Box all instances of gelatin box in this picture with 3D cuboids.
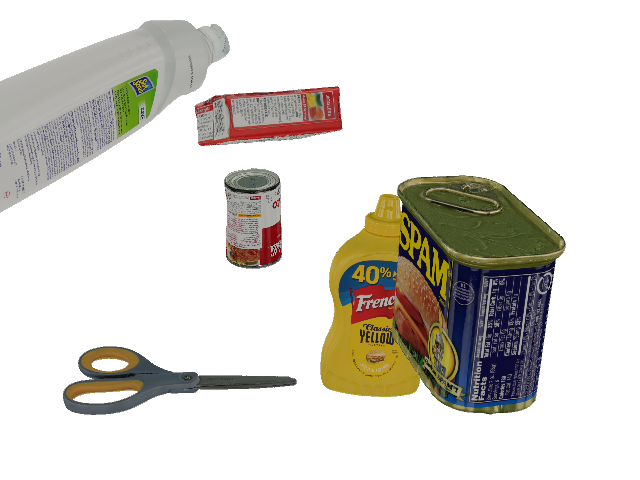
[{"bbox_3d":[-0.035,-0.079,0.678,0.073,0.030,0.089,-6,5,-18],"label":"gelatin box"}]

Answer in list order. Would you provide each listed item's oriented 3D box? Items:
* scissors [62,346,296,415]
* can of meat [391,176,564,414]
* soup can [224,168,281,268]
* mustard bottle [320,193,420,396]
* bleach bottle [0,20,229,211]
[{"bbox_3d":[-0.131,0.118,0.961,0.201,0.016,0.096,-8,31,-18],"label":"scissors"},{"bbox_3d":[0.072,0.025,0.523,0.057,0.084,0.102,-4,24,-14],"label":"can of meat"},{"bbox_3d":[-0.081,-0.027,1.273,0.068,0.102,0.068,0,27,0],"label":"soup can"},{"bbox_3d":[0.055,0.050,1.007,0.096,0.192,0.058,5,17,-3],"label":"mustard bottle"},{"bbox_3d":[-0.183,-0.107,0.853,0.250,0.068,0.103,-31,-25,-26],"label":"bleach bottle"}]
